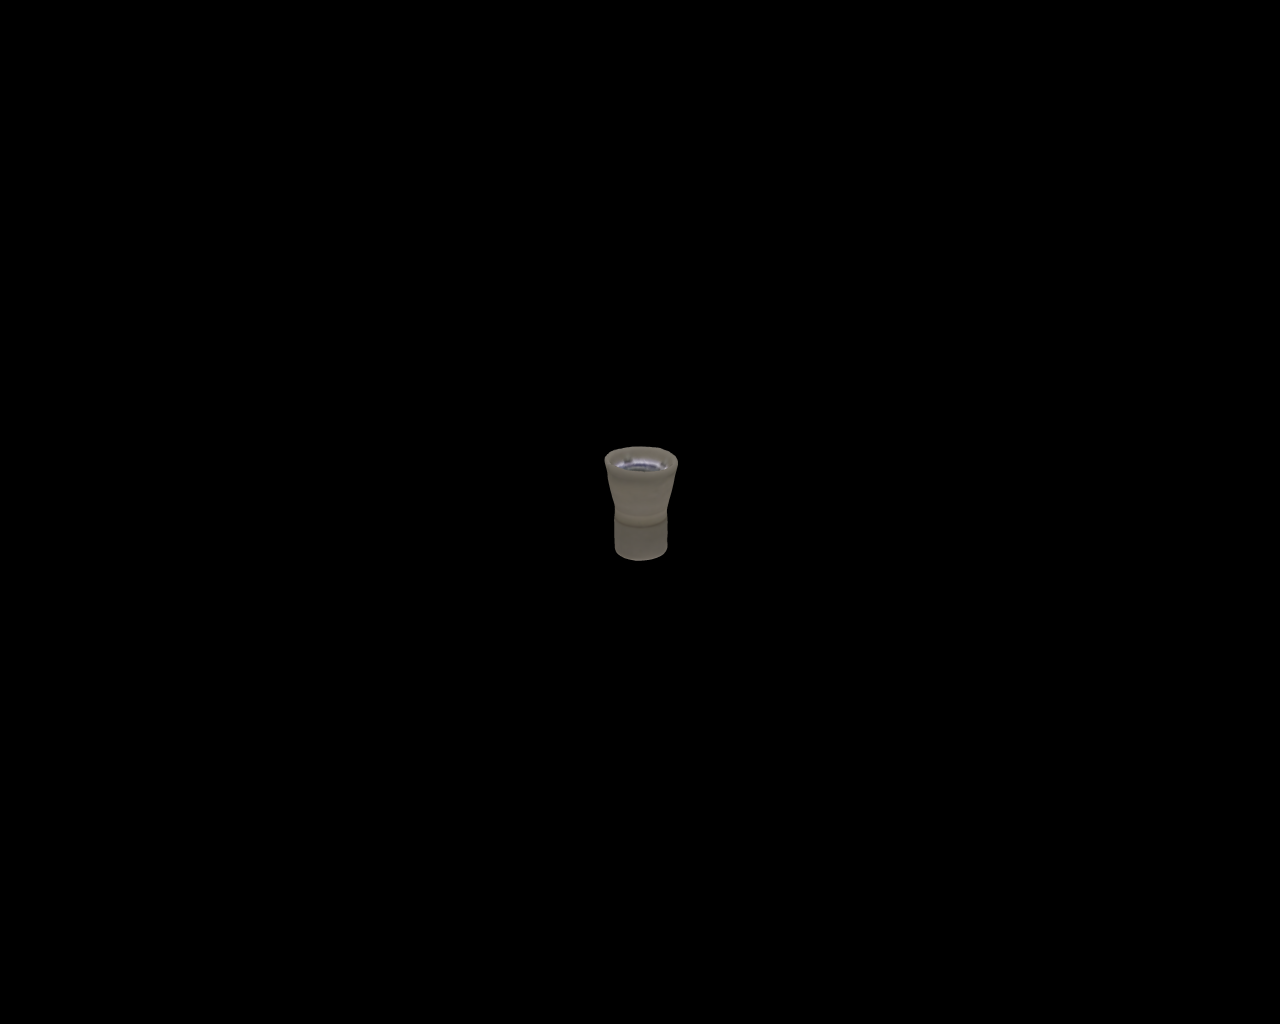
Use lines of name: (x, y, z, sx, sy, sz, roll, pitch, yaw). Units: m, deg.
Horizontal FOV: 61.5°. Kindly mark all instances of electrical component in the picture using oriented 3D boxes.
electrical component: (0.001, -0.003, 0.650, 0.044, 0.065, 0.044, 0, 24, 0)
